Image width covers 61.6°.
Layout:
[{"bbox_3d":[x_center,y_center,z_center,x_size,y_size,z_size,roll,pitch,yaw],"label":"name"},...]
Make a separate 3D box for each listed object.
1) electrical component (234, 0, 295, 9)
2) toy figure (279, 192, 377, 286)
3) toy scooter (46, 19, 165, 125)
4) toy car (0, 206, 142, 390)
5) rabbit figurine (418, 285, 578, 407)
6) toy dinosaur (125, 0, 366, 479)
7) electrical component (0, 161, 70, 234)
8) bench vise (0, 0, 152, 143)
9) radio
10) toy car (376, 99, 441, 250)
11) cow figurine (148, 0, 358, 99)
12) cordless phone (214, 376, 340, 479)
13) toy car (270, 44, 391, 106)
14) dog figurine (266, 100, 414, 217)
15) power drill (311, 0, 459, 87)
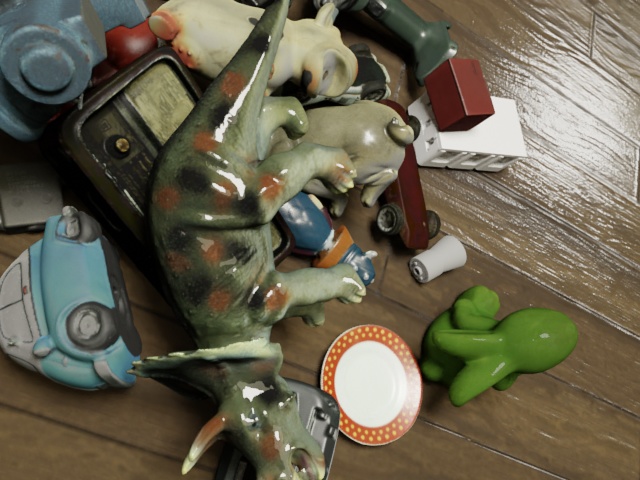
[{"bbox_3d":[-0.074,-0.283,0.624,0.058,0.115,0.134,46,56,-11],"label":"electrical component"},{"bbox_3d":[0.000,-0.003,0.605,0.154,0.064,0.058,39,31,-14],"label":"toy figure"},{"bbox_3d":[-0.210,-0.153,0.541,0.135,0.075,0.184,-2,79,-27],"label":"toy scooter"},{"bbox_3d":[-0.219,0.058,0.456,0.103,0.109,0.161,-18,73,-12],"label":"toy car"},{"bbox_3d":[0.193,0.111,0.601,0.159,0.170,0.121,-13,80,-30],"label":"rabbit figurine"},{"bbox_3d":[-0.073,-0.007,0.437,0.192,0.131,0.404,-14,97,-33],"label":"toy dinosaur"},{"bbox_3d":[-0.271,-0.048,0.493,0.102,0.045,0.078,-3,74,-27],"label":"electrical component"},{"bbox_3d":[-0.250,-0.145,0.395,0.241,0.128,0.224,-25,54,-3],"label":"bench vise"},{"bbox_3d":[-0.135,-0.044,0.501,0.131,0.073,0.229,-46,117,-28],"label":"radio"},{"bbox_3d":[0.098,-0.083,0.683,0.089,0.053,0.202,5,72,-45],"label":"toy car"},{"bbox_3d":[-0.057,-0.191,0.533,0.195,0.085,0.127,18,55,-2],"label":"cow figurine"},{"bbox_3d":[-0.004,0.226,0.533,0.184,0.089,0.146,32,62,-27],"label":"cordless phone"},{"bbox_3d":[0.006,-0.204,0.669,0.202,0.056,0.073,-10,72,-36],"label":"toy car"},{"bbox_3d":[-0.019,-0.115,0.573,0.190,0.172,0.121,21,55,-27],"label":"dog figurine"},{"bbox_3d":[0.078,-0.290,0.695,0.207,0.086,0.232,26,40,-19],"label":"power drill"}]
